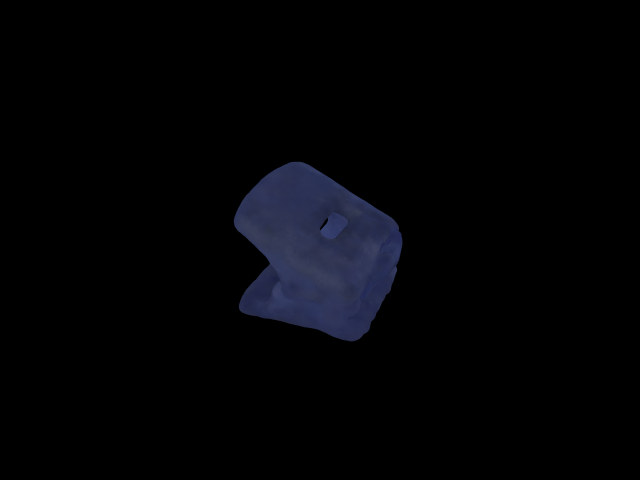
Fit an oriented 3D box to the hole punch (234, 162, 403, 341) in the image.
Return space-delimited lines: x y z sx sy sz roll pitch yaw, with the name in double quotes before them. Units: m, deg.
"hole punch" 0.004 0.001 0.400 0.101 0.091 0.109 11 32 18
